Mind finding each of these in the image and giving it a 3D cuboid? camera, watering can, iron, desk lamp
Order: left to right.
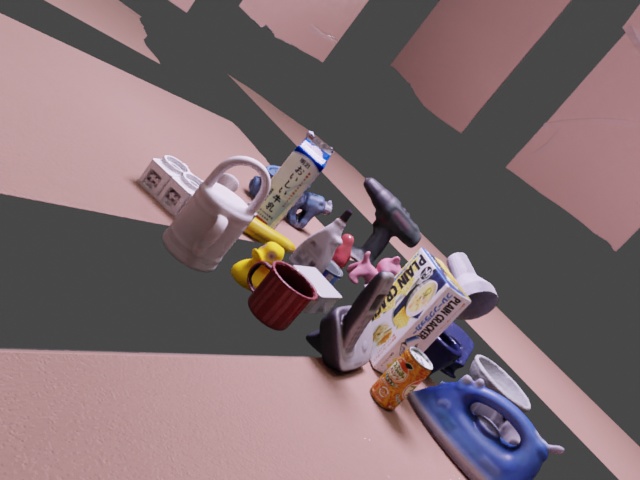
[{"bbox_3d":[-0.159,-0.055,0.919,0.101,0.194,0.172,26,20,-42],"label":"watering can"},{"bbox_3d":[0.341,0.148,1.515,0.118,0.213,0.202,29,18,-36],"label":"desk lamp"},{"bbox_3d":[0.288,0.325,1.006,0.257,0.141,0.119,45,16,20],"label":"iron"},{"bbox_3d":[0.339,0.356,1.119,0.136,0.100,0.143,42,15,9],"label":"camera"}]

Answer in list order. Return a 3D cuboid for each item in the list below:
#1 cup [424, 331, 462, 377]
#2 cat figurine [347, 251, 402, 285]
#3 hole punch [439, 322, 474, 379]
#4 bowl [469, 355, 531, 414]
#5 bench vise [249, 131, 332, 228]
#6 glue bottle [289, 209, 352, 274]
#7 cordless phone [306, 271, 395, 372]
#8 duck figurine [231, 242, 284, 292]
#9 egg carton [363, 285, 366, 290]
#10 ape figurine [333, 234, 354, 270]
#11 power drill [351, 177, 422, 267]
[{"bbox_3d":[0.243,0.241,1.232,0.091,0.095,0.118,42,15,8],"label":"cup"},{"bbox_3d":[0.149,0.075,1.446,0.128,0.117,0.067,34,16,-23],"label":"cat figurine"},{"bbox_3d":[0.304,0.254,1.354,0.108,0.091,0.101,41,15,6],"label":"hole punch"},{"bbox_3d":[0.406,0.354,1.342,0.168,0.074,0.167,37,15,-11],"label":"bowl"},{"bbox_3d":[-0.044,-0.156,1.447,0.208,0.219,0.121,28,18,-38],"label":"bench vise"},{"bbox_3d":[0.011,0.004,1.204,0.078,0.173,0.037,47,16,27],"label":"glue bottle"},{"bbox_3d":[0.080,0.131,0.976,0.094,0.185,0.148,45,15,20],"label":"cordless phone"},{"bbox_3d":[-0.095,0.043,1.003,0.077,0.086,0.105,49,17,31],"label":"duck figurine"},{"bbox_3d":[0.164,0.159,1.331,0.151,0.069,0.107,34,16,-22],"label":"egg carton"},{"bbox_3d":[0.050,0.024,1.401,0.078,0.092,0.076,36,15,-15],"label":"ape figurine"},{"bbox_3d":[0.159,-0.032,1.604,0.230,0.208,0.075,38,15,-9],"label":"power drill"}]
